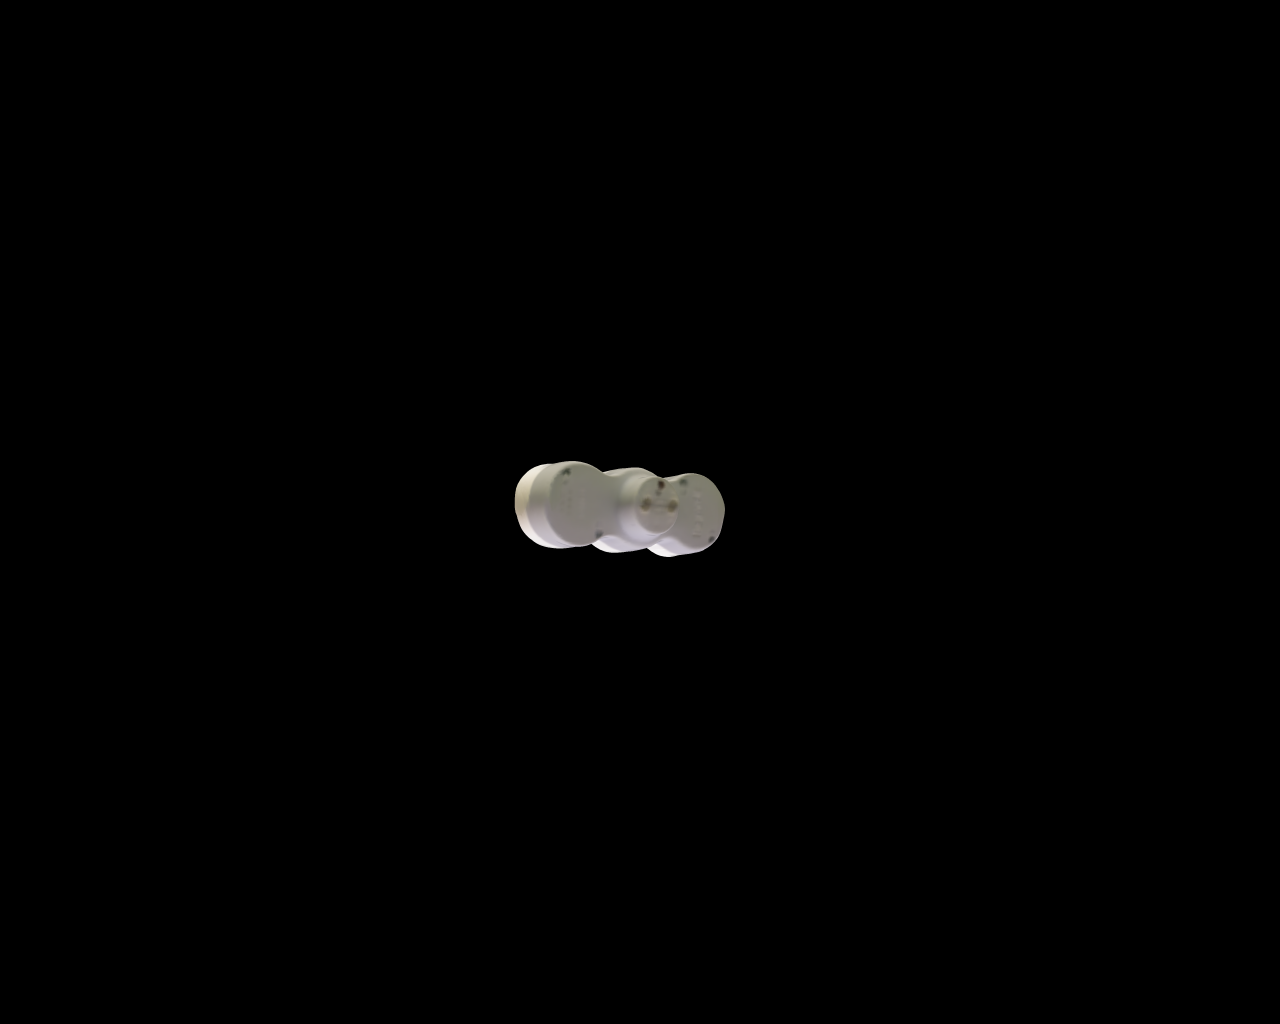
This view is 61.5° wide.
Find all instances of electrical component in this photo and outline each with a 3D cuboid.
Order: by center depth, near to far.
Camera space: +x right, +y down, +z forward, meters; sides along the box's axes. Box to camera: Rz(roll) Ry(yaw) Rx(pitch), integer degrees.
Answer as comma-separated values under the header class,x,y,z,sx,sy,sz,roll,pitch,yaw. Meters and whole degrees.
class,x,y,z,sx,sy,sz,roll,pitch,yaw
electrical component,0.001,-0.003,0.650,0.138,0.052,0.073,5,-9,-36
